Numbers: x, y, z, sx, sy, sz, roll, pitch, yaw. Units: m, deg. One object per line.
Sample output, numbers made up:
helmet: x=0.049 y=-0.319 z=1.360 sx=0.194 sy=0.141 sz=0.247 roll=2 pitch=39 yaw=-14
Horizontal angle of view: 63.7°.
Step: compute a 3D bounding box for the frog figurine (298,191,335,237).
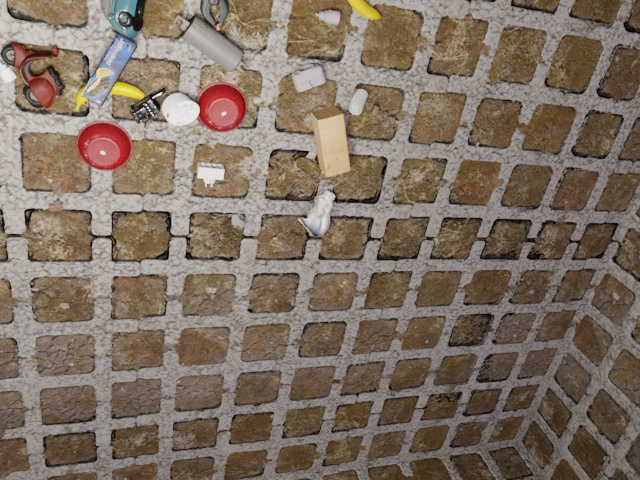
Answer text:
frog figurine: x=0.006 y=-0.092 z=1.837 sx=0.160 sy=0.124 sz=0.135 roll=-40 pitch=157 yaw=-4
